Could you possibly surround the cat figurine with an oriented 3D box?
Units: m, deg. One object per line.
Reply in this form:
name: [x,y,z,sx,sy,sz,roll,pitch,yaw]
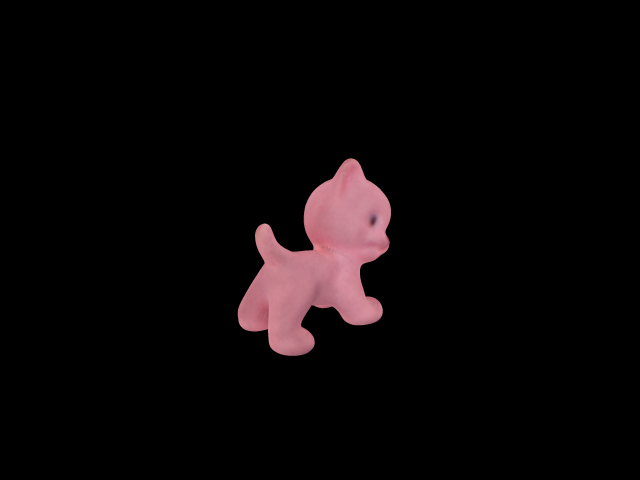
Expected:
cat figurine: [0.004,0.001,0.400,0.128,0.118,0.067,-17,25,-41]
